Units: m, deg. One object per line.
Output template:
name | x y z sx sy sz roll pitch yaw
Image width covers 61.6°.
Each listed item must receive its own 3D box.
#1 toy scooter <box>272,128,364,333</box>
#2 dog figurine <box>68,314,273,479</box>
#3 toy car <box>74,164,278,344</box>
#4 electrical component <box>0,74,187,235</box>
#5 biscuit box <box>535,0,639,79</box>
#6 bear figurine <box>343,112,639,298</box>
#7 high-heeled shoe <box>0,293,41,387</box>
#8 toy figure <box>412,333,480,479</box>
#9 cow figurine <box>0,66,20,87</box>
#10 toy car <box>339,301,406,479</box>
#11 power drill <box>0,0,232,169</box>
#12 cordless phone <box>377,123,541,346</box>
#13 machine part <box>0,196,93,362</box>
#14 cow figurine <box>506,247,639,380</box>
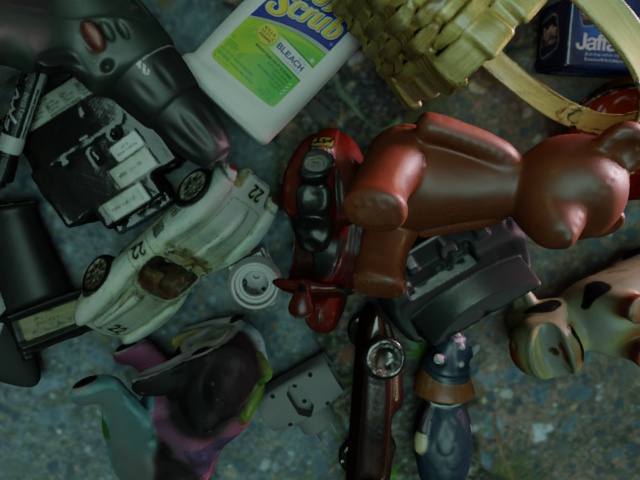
toy scooter | -0.001 -0.001 0.448 0.075 0.135 0.183 4 100 12
dog figurine | -0.115 0.193 0.486 0.192 0.108 0.219 -15 104 6
toy car | -0.123 0.014 0.459 0.202 0.056 0.073 -39 136 12
electrical component | -0.186 -0.074 0.463 0.115 0.058 0.134 -30 100 3
biscuit box | 0.302 -0.177 0.484 0.203 0.059 0.062 1 100 -4
bear figurine | 0.128 -0.023 0.393 0.196 0.132 0.120 11 141 14
high-heeled shoe | -0.341 0.049 0.426 0.248 0.145 0.086 44 94 -8
toy figure | 0.120 0.163 0.526 0.058 0.064 0.154 4 95 33
cow figurine | -0.254 -0.214 0.429 0.098 0.068 0.167 -23 104 -6
toy car | 0.051 0.160 0.504 0.053 0.089 0.202 4 98 -4
power drill | -0.186 -0.116 0.348 0.207 0.086 0.232 -36 93 -38
cordless phone | 0.100 -0.010 0.497 0.147 0.089 0.184 -30 89 2
machine part | -0.253 0.029 0.475 0.084 0.039 0.138 -25 97 -25
cow figurine | 0.259 0.066 0.501 0.195 0.127 0.085 -25 101 -15
